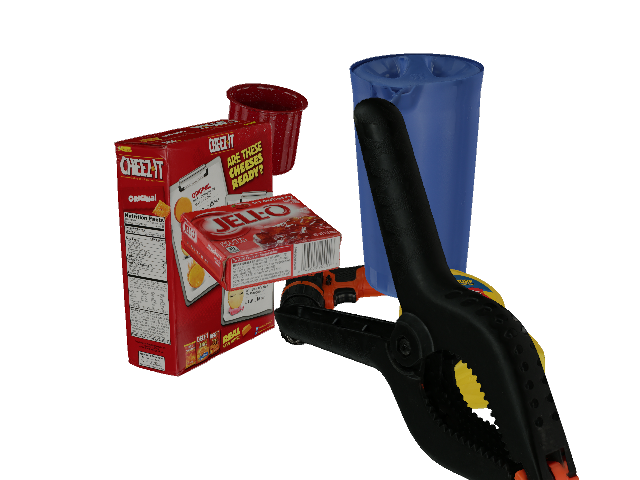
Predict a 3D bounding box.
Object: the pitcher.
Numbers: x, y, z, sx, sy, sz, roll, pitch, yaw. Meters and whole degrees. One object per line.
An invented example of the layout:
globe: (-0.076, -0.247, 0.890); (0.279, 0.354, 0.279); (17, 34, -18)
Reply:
pitcher: (0.104, -0.071, 1.112); (0.149, 0.243, 0.145); (-8, 23, -14)

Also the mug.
mug: (-0.061, -0.130, 1.228); (0.093, 0.081, 0.117); (16, 27, 13)

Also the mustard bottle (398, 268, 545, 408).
mustard bottle: (0.123, 0.074, 0.960); (0.096, 0.058, 0.192); (-12, 28, -7)

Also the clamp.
clamp: (0.054, 0.039, 0.535); (0.036, 0.165, 0.210); (-12, 42, -35)

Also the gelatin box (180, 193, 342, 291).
gelatin box: (-0.041, -0.001, 0.728); (0.089, 0.030, 0.073); (-11, 30, -28)

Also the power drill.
power drill: (0.048, 0.063, 1.233); (0.188, 0.057, 0.184); (0, 28, 6)

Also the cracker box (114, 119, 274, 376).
cracker box: (-0.115, 0.001, 1.017); (0.072, 0.214, 0.163); (7, 16, 30)
